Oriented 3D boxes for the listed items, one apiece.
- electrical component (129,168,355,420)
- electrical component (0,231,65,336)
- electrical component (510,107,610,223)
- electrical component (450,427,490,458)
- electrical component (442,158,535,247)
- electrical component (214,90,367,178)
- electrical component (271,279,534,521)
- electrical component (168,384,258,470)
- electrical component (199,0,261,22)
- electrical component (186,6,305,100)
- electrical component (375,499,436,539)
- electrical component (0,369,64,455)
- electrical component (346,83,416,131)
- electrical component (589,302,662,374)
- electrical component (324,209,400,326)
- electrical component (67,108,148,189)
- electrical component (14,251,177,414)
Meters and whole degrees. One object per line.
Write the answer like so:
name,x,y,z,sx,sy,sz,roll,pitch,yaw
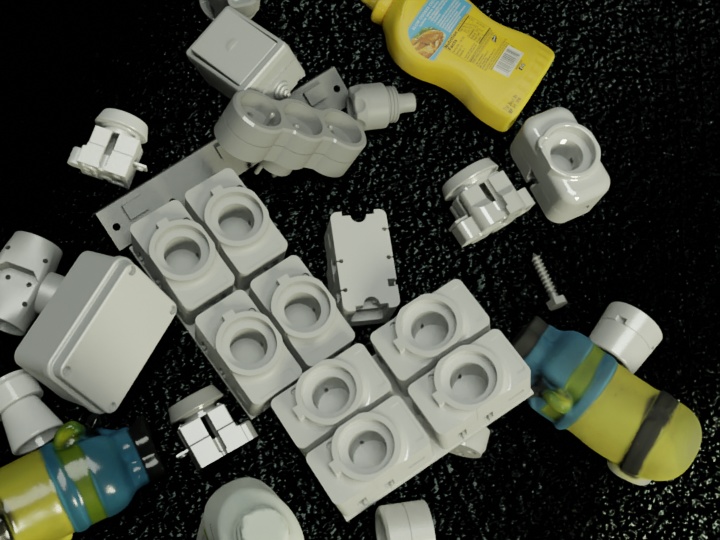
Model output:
electrical component,-0.101,0.017,0.916,0.105,0.060,0.186,-34,79,-19
electrical component,-0.267,0.017,0.897,0.079,0.043,0.077,20,68,-2
electrical component,0.188,-0.100,1.006,0.054,0.059,0.095,-23,75,-16
electrical component,0.091,0.127,0.916,0.045,0.045,0.055,19,69,-2
electrical component,0.111,-0.064,0.983,0.078,0.058,0.057,-29,80,-18
electrical component,-0.069,-0.109,0.961,0.138,0.073,0.052,7,48,-37
electrical component,0.034,0.102,0.876,0.186,0.060,0.105,-33,65,-7
electrical component,-0.126,0.128,0.880,0.066,0.048,0.055,-28,85,-18
electrical component,-0.123,-0.266,1.016,0.058,0.057,0.078,-16,74,-15
electrical component,-0.100,-0.184,0.967,0.096,0.061,0.061,37,83,26
electrical component,0.061,0.251,0.855,0.074,0.052,0.138,-6,63,-11
electrical component,-0.271,0.113,0.861,0.045,0.045,0.055,-31,78,-18
electrical component,0.021,-0.154,1.007,0.062,0.043,0.043,-8,72,-14
electrical component,0.233,0.064,0.958,0.055,0.055,0.047,38,73,5
electrical component,0.000,0.000,0.941,0.050,0.055,0.089,-5,71,-11
electrical component,-0.217,-0.109,0.951,0.066,0.048,0.055,19,76,-2
electrical component,-0.210,0.050,0.868,0.057,0.078,0.113,12,63,37
